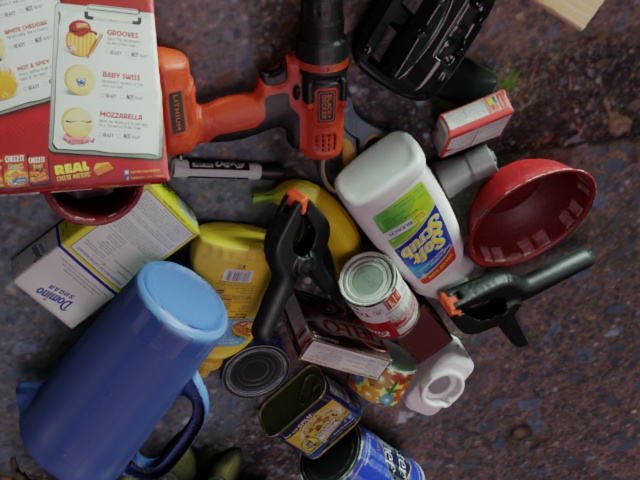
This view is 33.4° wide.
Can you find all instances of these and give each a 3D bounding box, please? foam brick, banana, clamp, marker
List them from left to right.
[{"bbox_3d":[-0.093,-0.072,1.103,0.121,0.020,0.020,1,123,-20],"label":"marker"},{"bbox_3d":[-0.031,0.029,1.123,0.120,0.039,0.171,-36,134,-31],"label":"clamp"},{"bbox_3d":[0.006,-0.008,1.175,0.070,0.037,0.197,-25,129,21],"label":"banana"},{"bbox_3d":[0.114,0.098,1.275,0.051,0.053,0.078,-37,128,7],"label":"foam brick"},{"bbox_3d":[0.227,0.066,1.265,0.209,0.036,0.165,7,128,-44],"label":"clamp"}]

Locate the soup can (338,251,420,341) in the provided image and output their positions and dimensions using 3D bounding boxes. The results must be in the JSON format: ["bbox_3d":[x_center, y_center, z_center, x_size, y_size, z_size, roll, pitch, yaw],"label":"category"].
[{"bbox_3d":[0.066,0.063,1.186,0.068,0.068,0.102,-31,148,3],"label":"soup can"}]

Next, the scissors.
[{"bbox_3d":[0.041,-0.138,1.107,0.096,0.016,0.202,-6,125,-18],"label":"scissors"}]

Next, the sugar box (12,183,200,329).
[{"bbox_3d":[-0.220,0.007,1.097,0.176,0.048,0.093,-34,128,9],"label":"sugar box"}]

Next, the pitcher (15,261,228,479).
[{"bbox_3d":[-0.195,0.144,1.123,0.149,0.145,0.243,9,131,-47],"label":"pitcher"}]

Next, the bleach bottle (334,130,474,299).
[{"bbox_3d":[0.115,-0.009,1.186,0.102,0.068,0.250,-36,136,6],"label":"bleach bottle"}]

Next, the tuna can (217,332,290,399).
[{"bbox_3d":[-0.079,0.145,1.251,0.086,0.034,0.086,-10,127,-14],"label":"tuna can"}]

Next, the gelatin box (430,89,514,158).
[{"bbox_3d":[0.158,-0.122,1.122,0.073,0.030,0.089,-22,171,-4],"label":"gelatin box"}]

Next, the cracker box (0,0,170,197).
[{"bbox_3d":[-0.222,-0.148,0.914,0.164,0.072,0.214,-6,93,-17],"label":"cracker box"}]

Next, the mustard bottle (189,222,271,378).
[{"bbox_3d":[-0.110,0.074,1.174,0.096,0.058,0.192,5,121,-23],"label":"mustard bottle"}]

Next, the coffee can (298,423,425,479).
[{"bbox_3d":[0.054,0.299,1.362,0.103,0.103,0.140,-42,127,11],"label":"coffee can"}]

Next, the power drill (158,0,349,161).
[{"bbox_3d":[-0.064,-0.155,1.023,0.187,0.057,0.184,-6,122,-9],"label":"power drill"}]

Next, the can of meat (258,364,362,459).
[{"bbox_3d":[-0.009,0.213,1.310,0.102,0.057,0.083,-42,128,11],"label":"can of meat"}]

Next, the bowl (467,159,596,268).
[{"bbox_3d":[0.226,-0.040,1.201,0.162,0.055,0.162,-18,145,-14],"label":"bowl"}]

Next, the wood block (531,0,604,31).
[{"bbox_3d":[0.183,-0.292,1.003,0.205,0.090,0.091,22,114,-30],"label":"wood block"}]

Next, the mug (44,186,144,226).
[{"bbox_3d":[-0.208,-0.076,1.019,0.117,0.081,0.093,-14,127,-10],"label":"mug"}]

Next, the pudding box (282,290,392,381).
[{"bbox_3d":[0.018,0.109,1.225,0.113,0.090,0.039,16,118,-28],"label":"pudding box"}]
